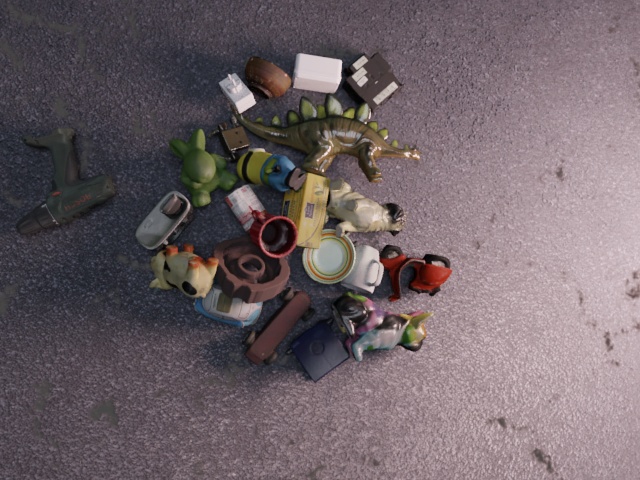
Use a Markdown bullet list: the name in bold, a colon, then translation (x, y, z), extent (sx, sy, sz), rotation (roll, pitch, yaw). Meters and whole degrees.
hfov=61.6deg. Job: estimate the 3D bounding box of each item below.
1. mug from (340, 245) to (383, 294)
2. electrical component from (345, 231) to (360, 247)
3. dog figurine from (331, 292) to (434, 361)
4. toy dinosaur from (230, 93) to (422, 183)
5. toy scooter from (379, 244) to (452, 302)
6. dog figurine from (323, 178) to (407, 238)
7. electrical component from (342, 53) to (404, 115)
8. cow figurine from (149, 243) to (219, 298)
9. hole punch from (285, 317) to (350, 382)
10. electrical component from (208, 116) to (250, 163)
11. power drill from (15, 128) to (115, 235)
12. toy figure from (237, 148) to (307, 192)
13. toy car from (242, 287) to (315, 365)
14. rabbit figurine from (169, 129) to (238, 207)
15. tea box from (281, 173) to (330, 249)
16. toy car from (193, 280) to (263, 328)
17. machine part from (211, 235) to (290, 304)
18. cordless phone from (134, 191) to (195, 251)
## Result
- **mug**: translation (0.107, 0.067, 1.283), extent (0.080, 0.110, 0.107), rotation (22, 76, -32)
- **electrical component**: translation (0.048, 0.022, 1.317), extent (0.094, 0.021, 0.063), rotation (-41, 93, -7)
- **dog figurine**: translation (0.155, 0.191, 1.284), extent (0.219, 0.108, 0.191), rotation (-20, 87, -12)
- **toy dinosaur**: translation (0.012, -0.243, 1.289), extent (0.472, 0.105, 0.198), rotation (5, 79, -2)
- **toy scooter**: translation (0.227, 0.092, 1.310), extent (0.184, 0.075, 0.135), rotation (12, 86, -3)
- **dog figurine**: translation (0.101, -0.079, 1.307), extent (0.190, 0.121, 0.172), rotation (0, 47, -40)
- **electrical component**: translation (0.123, -0.392, 1.328), extent (0.115, 0.058, 0.134), rotation (-40, 93, -9)
- **cow figurine**: translation (-0.313, 0.075, 1.203), extent (0.085, 0.195, 0.127), rotation (-4, 109, -48)
- **hole punch**: translation (-0.001, 0.263, 1.269), extent (0.142, 0.092, 0.116), rotation (-36, 88, -4)
- **electrical component**: translation (-0.216, -0.237, 1.287), extent (0.078, 0.045, 0.102), rotation (-32, 95, -36)
- **power drill**: translation (-0.602, -0.139, 1.215), extent (0.232, 0.086, 0.207), rotation (-19, 86, -9)
- **toy figure**: translation (-0.118, -0.159, 1.237), extent (0.180, 0.082, 0.089), rotation (28, 59, 37)
- **toy car**: translation (-0.100, 0.204, 1.274), extent (0.089, 0.053, 0.202), rotation (43, 79, -14)
- **rabbit figurine**: translation (-0.263, -0.169, 1.212), extent (0.121, 0.170, 0.159), rotation (-24, 92, -8)
- **tea box**: translation (-0.039, -0.067, 1.264), extent (0.068, 0.098, 0.169), rotation (10, 85, -34)
- **toy car**: translation (-0.211, 0.139, 1.240), extent (0.162, 0.103, 0.109), rotation (14, 85, -8)
- **machine part**: translation (-0.160, 0.066, 1.224), extent (0.179, 0.179, 0.056), rotation (18, 130, -6)
- **cordless phone**: translation (-0.349, -0.042, 1.189), extent (0.088, 0.184, 0.146), rotation (41, 83, -8)
